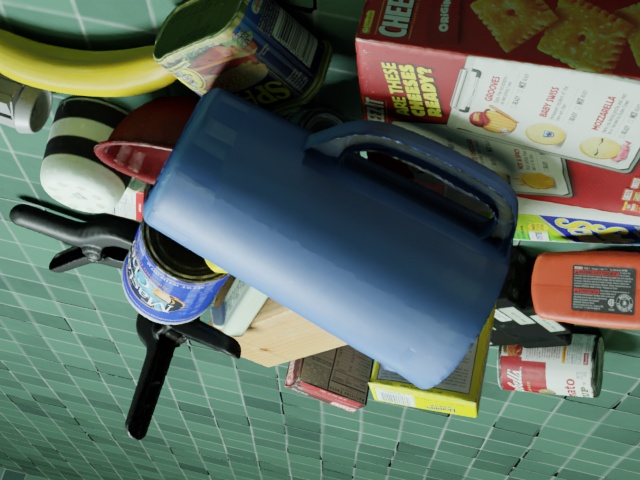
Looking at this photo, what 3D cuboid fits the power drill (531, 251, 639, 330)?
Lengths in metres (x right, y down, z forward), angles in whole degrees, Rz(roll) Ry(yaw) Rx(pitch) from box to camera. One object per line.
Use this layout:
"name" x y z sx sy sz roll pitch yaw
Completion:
"power drill" 0.250 0.035 0.867 0.185 0.057 0.187 0 -179 41

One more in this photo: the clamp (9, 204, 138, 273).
"clamp" -0.250 0.008 1.186 0.171 0.039 0.120 10 155 10

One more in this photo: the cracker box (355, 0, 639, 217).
"cracker box" 0.138 -0.096 0.708 0.214 0.072 0.164 11 155 11

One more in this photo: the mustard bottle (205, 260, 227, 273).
"mustard bottle" -0.006 0.001 0.970 0.191 0.058 0.096 1 -171 -18

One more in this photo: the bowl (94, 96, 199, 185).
"bowl" -0.100 -0.077 0.876 0.162 0.055 0.162 13 170 2

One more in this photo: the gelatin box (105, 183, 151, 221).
"gelatin box" -0.211 -0.054 1.044 0.089 0.030 0.073 15 157 -4

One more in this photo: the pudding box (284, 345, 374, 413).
"pudding box" 0.016 0.127 1.202 0.090 0.113 0.039 24 151 -21

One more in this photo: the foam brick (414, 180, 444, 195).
"foam brick" 0.077 -0.031 0.903 0.078 0.053 0.051 28 153 -24

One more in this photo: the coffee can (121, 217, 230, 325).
"coffee can" -0.138 0.017 1.065 0.102 0.102 0.140 19 155 -10

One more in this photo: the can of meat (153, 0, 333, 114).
"can of meat" -0.057 -0.133 0.757 0.102 0.057 0.083 -11 143 44

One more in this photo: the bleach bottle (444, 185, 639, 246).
"bleach bottle" 0.226 -0.030 0.802 0.251 0.068 0.102 6 164 18

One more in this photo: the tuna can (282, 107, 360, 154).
"tuna can" -0.004 -0.061 0.844 0.034 0.086 0.086 -8 147 38

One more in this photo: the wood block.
"wood block" -0.028 0.065 1.124 0.090 0.090 0.207 26 153 -25

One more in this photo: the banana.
"banana" -0.189 -0.138 0.834 0.198 0.037 0.069 10 165 12

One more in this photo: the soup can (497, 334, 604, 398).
"soup can" 0.246 0.130 1.136 0.102 0.068 0.068 2 153 23

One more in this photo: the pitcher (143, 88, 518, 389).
"pitcher" 0.009 -0.013 0.748 0.242 0.149 0.145 28 174 -9

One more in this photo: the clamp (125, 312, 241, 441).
"clamp" -0.169 0.108 1.173 0.165 0.210 0.036 -44 128 13

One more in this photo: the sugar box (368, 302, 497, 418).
"sugar box" 0.106 0.059 0.928 0.093 0.176 0.048 9 153 14
